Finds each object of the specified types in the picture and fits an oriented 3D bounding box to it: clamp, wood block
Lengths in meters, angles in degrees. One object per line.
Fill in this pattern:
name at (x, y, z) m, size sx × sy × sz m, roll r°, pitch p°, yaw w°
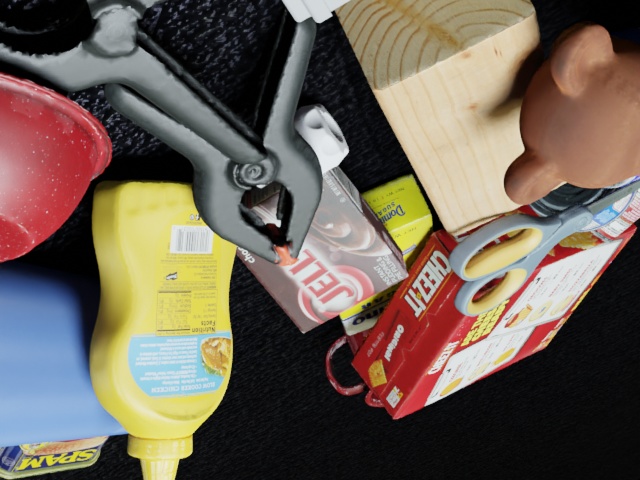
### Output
clamp at (-0.053, -0.050, 0.621) m, size 0.120 × 0.039 × 0.171 m, roll -10°, pitch 127°, yaw -3°
wood block at (0.081, -0.092, 0.633) m, size 0.090 × 0.091 × 0.206 m, roll -26°, pitch 154°, yaw 8°
clamp at (-0.091, -0.115, 0.500) m, size 0.209 × 0.036 × 0.165 m, roll 7°, pitch 127°, yaw -30°

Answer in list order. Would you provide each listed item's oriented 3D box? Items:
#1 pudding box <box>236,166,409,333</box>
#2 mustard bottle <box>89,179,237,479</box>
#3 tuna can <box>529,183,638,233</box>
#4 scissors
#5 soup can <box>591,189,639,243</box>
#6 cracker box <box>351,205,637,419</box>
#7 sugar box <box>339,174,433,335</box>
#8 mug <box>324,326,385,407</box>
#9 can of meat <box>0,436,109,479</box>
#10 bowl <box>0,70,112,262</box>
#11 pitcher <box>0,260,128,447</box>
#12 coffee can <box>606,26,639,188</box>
pudding box at (-0.005, 0.001, 0.743) m, size 0.090 × 0.039 × 0.113 m, roll -30°, pitch 118°, yaw 14°
mustard bottle at (-0.098, 0.060, 0.672) m, size 0.058 × 0.191 × 0.096 m, roll 1°, pitch 180°, yaw 43°
tuna can at (0.194, -0.051, 0.802) m, size 0.086 × 0.086 × 0.033 m, roll -35°, pitch 150°, yaw 24°
scissors at (0.168, 0.000, 0.751) m, size 0.201 × 0.016 × 0.096 m, roll -16°, pitch 141°, yaw -29°
soup can at (0.242, -0.056, 0.835) m, size 0.102 × 0.068 × 0.068 m, roll -45°, pitch 147°, yaw 22°
cracker box at (0.146, 0.046, 0.894) m, size 0.213 × 0.072 × 0.164 m, roll -16°, pitch 146°, yaw -41°
sugar box at (0.047, 0.018, 0.864) m, size 0.093 × 0.048 × 0.176 m, roll -23°, pitch 153°, yaw 0°
mug at (0.060, 0.103, 0.992) m, size 0.117 × 0.081 × 0.093 m, roll -23°, pitch 154°, yaw 1°
can of meat at (-0.221, 0.152, 0.899) m, size 0.101 × 0.057 × 0.084 m, roll -1°, pitch 144°, yaw -38°
bowl at (-0.186, -0.028, 0.529) m, size 0.162 × 0.055 × 0.162 m, roll 0°, pitch 159°, yaw 0°
pitcher at (-0.215, 0.072, 0.692) m, size 0.145 × 0.149 × 0.242 m, roll -50°, pitch 148°, yaw 18°
coffee can at (0.247, -0.101, 0.729) m, size 0.140 × 0.103 × 0.103 m, roll -14°, pitch 153°, yaw -16°
